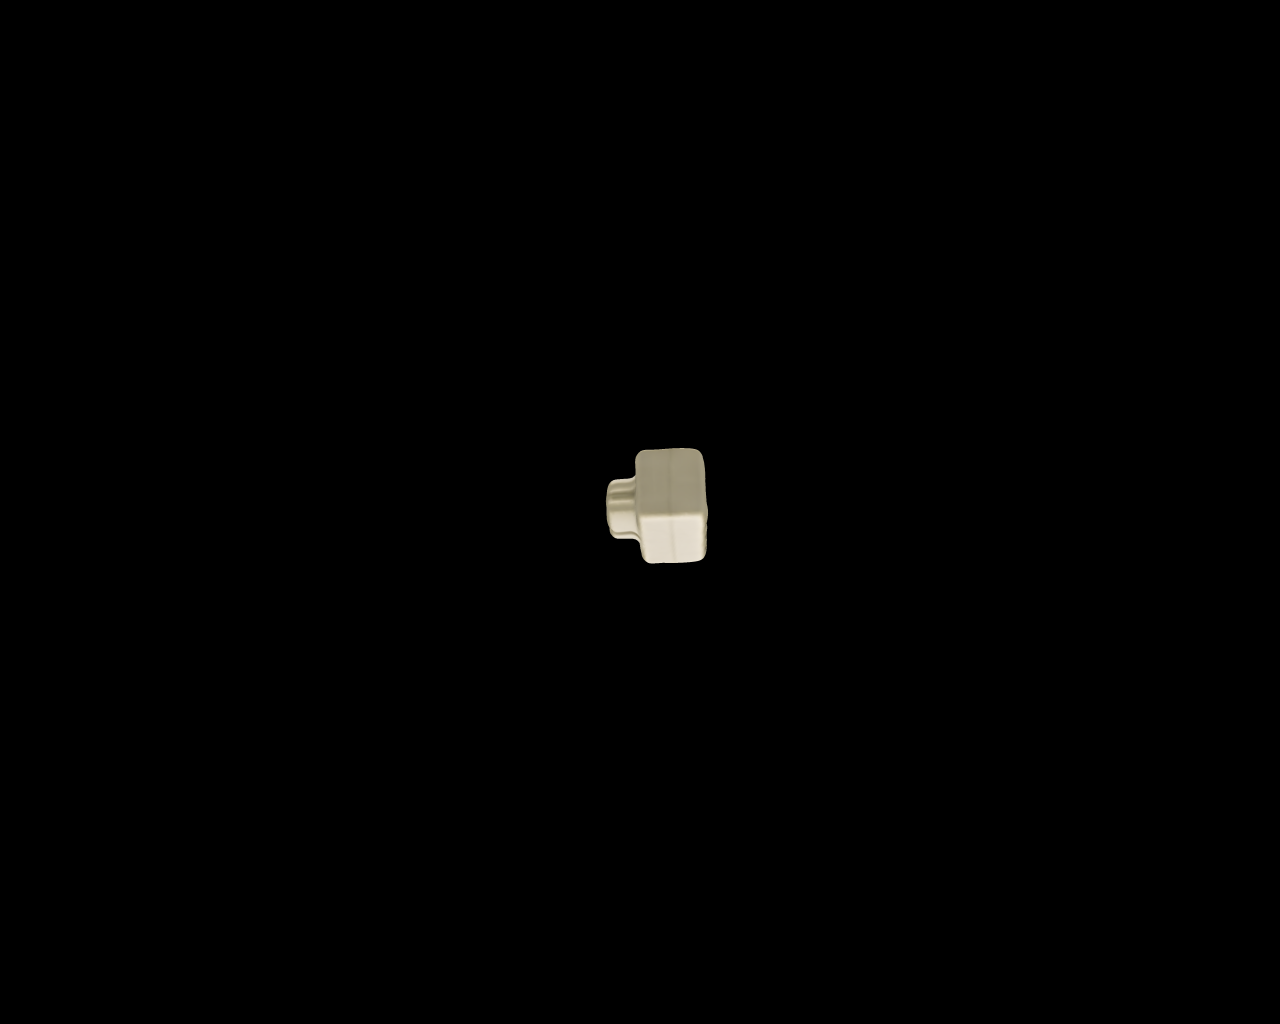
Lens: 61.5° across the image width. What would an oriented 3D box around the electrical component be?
[{"bbox_3d":[0.001,-0.003,0.650,0.077,0.047,0.065,-2,-27,3],"label":"electrical component"}]
